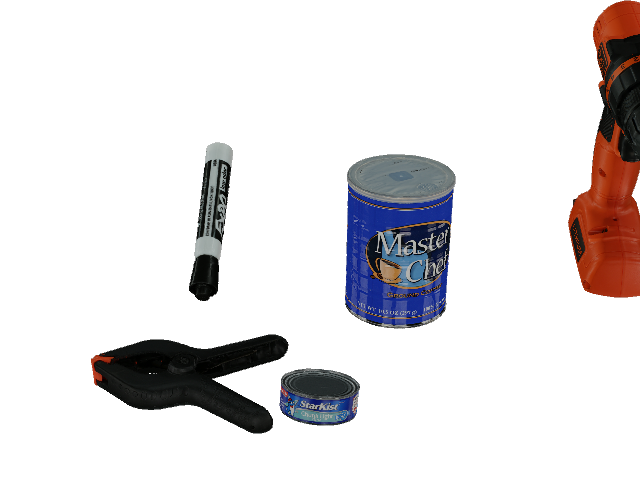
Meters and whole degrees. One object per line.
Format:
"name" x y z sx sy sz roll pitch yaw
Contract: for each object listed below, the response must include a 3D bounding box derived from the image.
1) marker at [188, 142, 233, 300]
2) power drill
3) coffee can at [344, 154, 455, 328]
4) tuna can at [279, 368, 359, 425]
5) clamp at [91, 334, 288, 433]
"marker" -0.073 -0.013 0.715 0.020 0.121 0.020 2 -34 1
"power drill" 0.220 -0.053 0.756 0.057 0.188 0.184 3 37 5
"coffee can" 0.076 0.000 1.040 0.103 0.140 0.103 0 27 0
"tuna can" -0.002 0.169 1.156 0.086 0.034 0.086 5 13 -1
"clamp" -0.109 0.113 0.931 0.171 0.039 0.120 10 26 10
